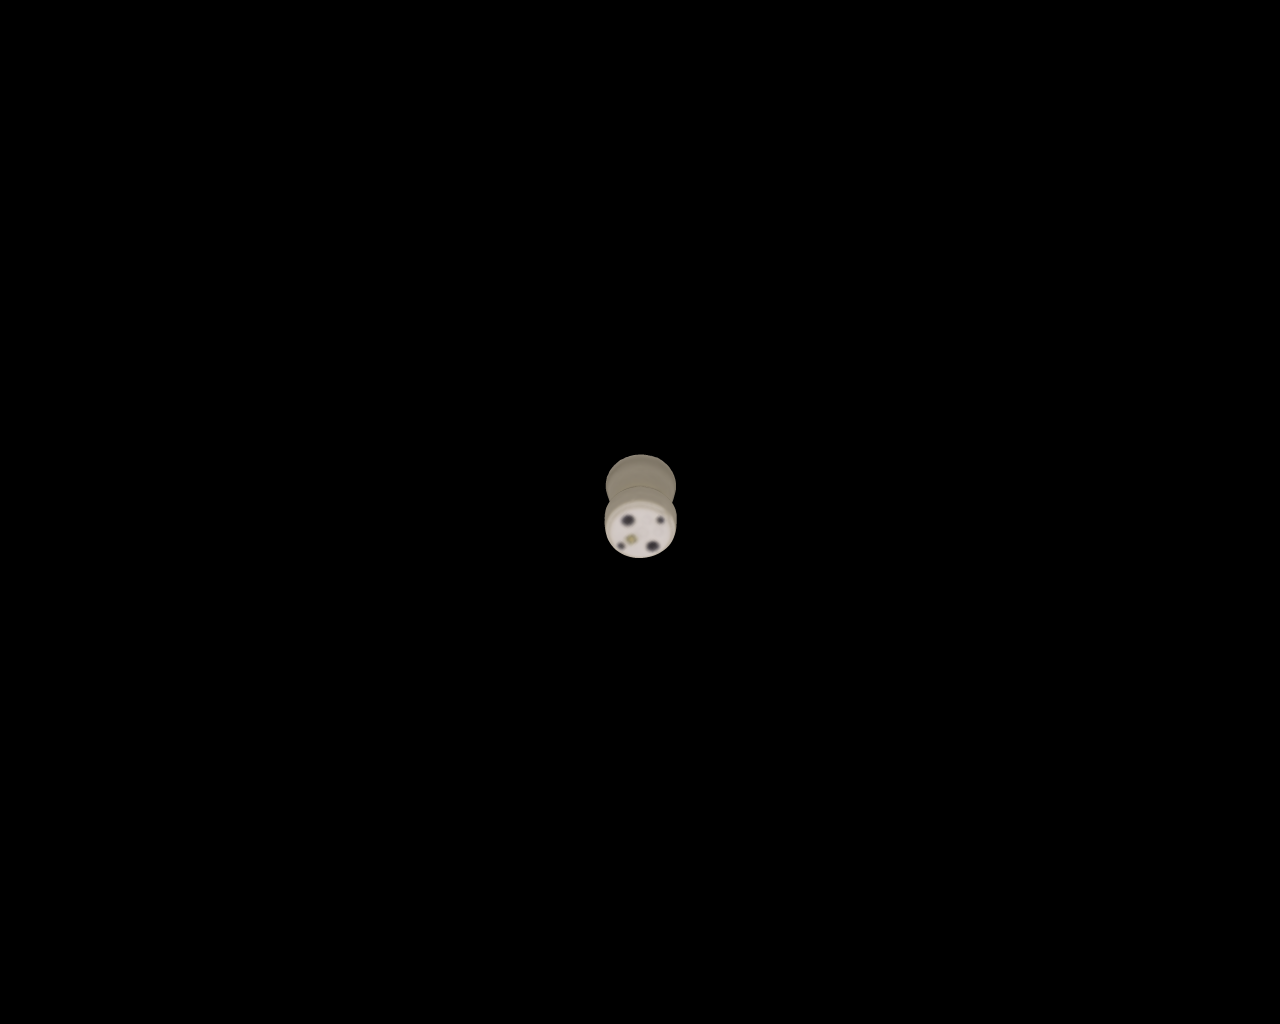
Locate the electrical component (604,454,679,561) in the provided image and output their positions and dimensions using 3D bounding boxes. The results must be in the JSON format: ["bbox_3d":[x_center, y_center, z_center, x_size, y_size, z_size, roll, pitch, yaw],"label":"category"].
[{"bbox_3d":[0.001,-0.003,0.650,0.045,0.044,0.055,0,34,0],"label":"electrical component"}]
